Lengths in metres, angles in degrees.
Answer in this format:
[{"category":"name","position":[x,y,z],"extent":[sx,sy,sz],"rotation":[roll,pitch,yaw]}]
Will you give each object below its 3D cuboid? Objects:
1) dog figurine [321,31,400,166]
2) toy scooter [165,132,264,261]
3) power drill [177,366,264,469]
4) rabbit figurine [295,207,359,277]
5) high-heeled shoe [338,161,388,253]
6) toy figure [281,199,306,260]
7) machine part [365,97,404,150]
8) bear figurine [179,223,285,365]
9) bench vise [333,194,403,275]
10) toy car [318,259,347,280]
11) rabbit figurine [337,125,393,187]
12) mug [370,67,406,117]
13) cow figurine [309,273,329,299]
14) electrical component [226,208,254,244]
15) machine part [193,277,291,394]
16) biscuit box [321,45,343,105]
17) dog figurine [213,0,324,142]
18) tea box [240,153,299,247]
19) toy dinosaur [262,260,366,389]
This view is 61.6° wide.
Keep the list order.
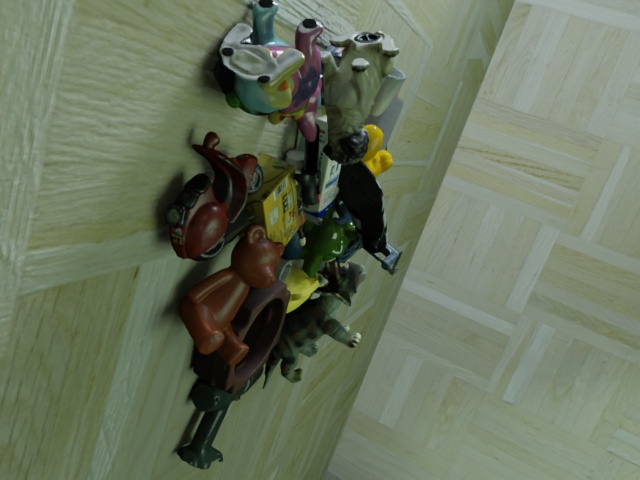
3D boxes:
[{"category":"dog figurine","position":[0.067,-0.241,0.919],"extent":[0.172,0.121,0.190],"rotation":[-36,140,-29]},{"category":"toy scooter","position":[-0.149,-0.067,0.726],"extent":[0.184,0.075,0.135],"rotation":[-57,154,-22]},{"category":"power drill","position":[-0.202,0.358,1.122],"extent":[0.207,0.086,0.232],"rotation":[-63,161,2]},{"category":"rabbit figurine","position":[-0.002,-0.004,1.184],"extent":[0.159,0.121,0.170],"rotation":[-45,178,1]},{"category":"high-heeled shoe","position":[0.094,-0.082,1.158],"extent":[0.145,0.086,0.248],"rotation":[-79,154,-75]},{"category":"toy figure","position":[-0.061,-0.030,1.060],"extent":[0.058,0.064,0.154],"rotation":[-102,-167,-51]},{"category":"machine part","position":[0.138,-0.270,1.309],"extent":[0.243,0.079,0.079],"rotation":[-67,163,7]},{"category":"bear figurine","position":[-0.123,0.081,0.853],"extent":[0.196,0.132,0.120],"rotation":[-41,148,-3]},{"category":"bench vise","position":[0.113,-0.010,1.337],"extent":[0.224,0.241,0.128],"rotation":[-37,155,-29]},{"category":"toy car","position":[0.037,0.094,1.530],"extent":[0.089,0.053,0.202],"rotation":[-43,158,-6]},{"category":"rabbit figurine","position":[0.080,-0.189,1.179],"extent":[0.162,0.122,0.173],"rotation":[-36,171,-19]},{"category":"mug","position":[0.133,-0.331,1.209],"extent":[0.109,0.081,0.107],"rotation":[-51,167,-53]},{"category":"cow figurine","position":[-0.016,0.138,1.395],"extent":[0.098,0.068,0.167],"rotation":[-49,157,-7]},{"category":"electrical component","position":[-0.146,-0.025,0.835],"extent":[0.102,0.045,0.078],"rotation":[-36,178,-42]},{"category":"machine part","position":[-0.148,0.172,1.027],"extent":[0.201,0.087,0.200],"rotation":[-33,143,-58]},{"category":"biscuit box","position":[0.038,-0.274,1.033],"extent":[0.063,0.059,0.202],"rotation":[-53,159,-36]},{"category":"dog figurine","position":[-0.058,-0.207,0.765],"extent":[0.191,0.109,0.219],"rotation":[-59,164,-24]},{"category":"tea box","position":[-0.091,-0.052,0.927],"extent":[0.098,0.068,0.169],"rotation":[-52,159,-33]},{"category":"toy dinosaur","position":[-0.046,0.211,1.278],"extent":[0.405,0.192,0.131],"rotation":[-38,-164,14]}]
